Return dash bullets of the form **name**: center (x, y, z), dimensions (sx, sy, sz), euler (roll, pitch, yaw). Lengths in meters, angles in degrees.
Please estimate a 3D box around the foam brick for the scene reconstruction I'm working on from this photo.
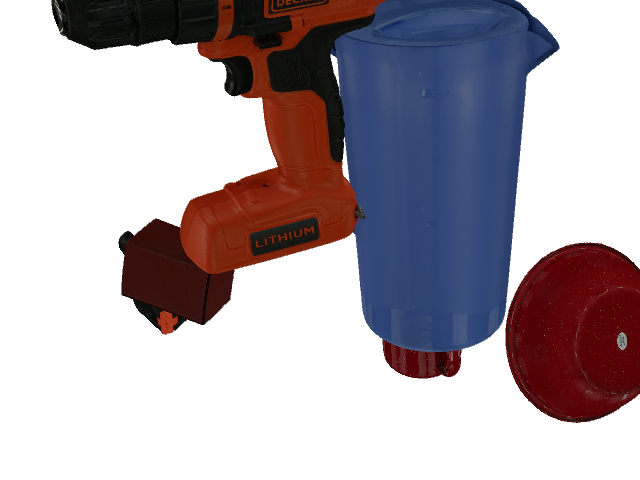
- **foam brick**: center (-0.115, 0.025, 0.867), dimensions (0.078, 0.051, 0.052), euler (19, 30, 15)

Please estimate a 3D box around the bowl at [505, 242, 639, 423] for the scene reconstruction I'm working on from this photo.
- **bowl**: center (0.244, 0.084, 0.927), dimensions (0.161, 0.162, 0.055), euler (0, 3, -21)

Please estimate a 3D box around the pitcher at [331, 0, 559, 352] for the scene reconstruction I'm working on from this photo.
- **pitcher**: center (0.069, -0.048, 0.759), dimensions (0.144, 0.243, 0.149), euler (-19, 31, -28)

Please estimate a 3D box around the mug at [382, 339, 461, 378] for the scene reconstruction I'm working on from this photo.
- **mug**: center (0.108, 0.091, 1.076), dimensions (0.093, 0.081, 0.117), euler (-20, 39, -18)

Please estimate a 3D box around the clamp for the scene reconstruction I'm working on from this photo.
- **clamp**: center (-0.152, 0.035, 1.154), dimensions (0.120, 0.039, 0.171), euler (-13, 38, -7)

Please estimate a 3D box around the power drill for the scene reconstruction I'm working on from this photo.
- **power drill**: center (-0.044, -0.074, 0.578), dimensions (0.184, 0.188, 0.057), euler (-14, 39, -19)
